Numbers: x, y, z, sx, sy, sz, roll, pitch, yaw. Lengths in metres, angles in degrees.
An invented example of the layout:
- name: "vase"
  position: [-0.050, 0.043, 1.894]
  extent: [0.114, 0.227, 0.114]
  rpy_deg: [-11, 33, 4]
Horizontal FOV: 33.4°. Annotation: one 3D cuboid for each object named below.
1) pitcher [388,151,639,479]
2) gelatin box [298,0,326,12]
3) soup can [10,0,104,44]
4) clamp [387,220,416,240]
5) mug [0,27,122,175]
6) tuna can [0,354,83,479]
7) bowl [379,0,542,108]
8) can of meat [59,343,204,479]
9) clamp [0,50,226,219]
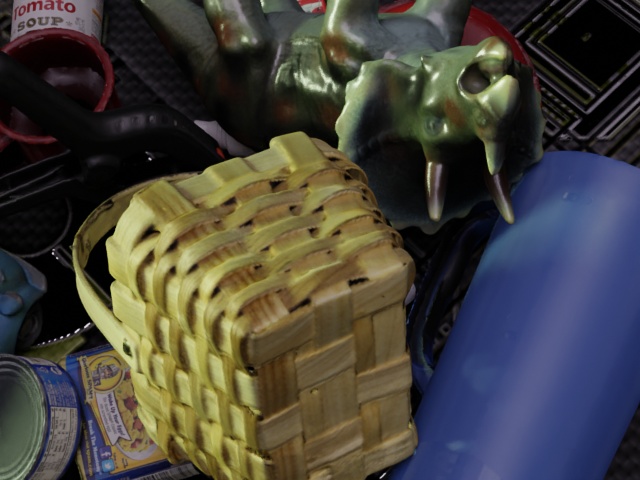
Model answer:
- name: "pitcher"
  position: [0.127, 0.075, 0.655]
  extent: [0.145, 0.149, 0.242]
  rpy_deg: [30, 70, -2]
- name: "gelatin box"
  position: [-0.026, -0.149, 0.811]
  extent: [0.073, 0.030, 0.089]
  rpy_deg: [-14, 70, -2]
- name: "soup can"
  position: [-0.200, -0.183, 0.818]
  extent: [0.068, 0.068, 0.102]
  rpy_deg: [-3, 68, 2]
- name: "clamp"
  position: [-0.005, 0.001, 0.729]
  extent: [0.171, 0.039, 0.120]
  rpy_deg: [-12, 63, 11]
- name: "mug"
  position: [-0.193, -0.084, 0.767]
  extent: [0.093, 0.081, 0.117]
  rpy_deg: [38, 74, 18]
- name: "tuna can"
  position: [-0.189, 0.115, 0.667]
  extent: [0.086, 0.033, 0.086]
  rpy_deg: [-8, 76, 34]
- name: "bowl"
  position: [0.085, -0.109, 0.756]
  extent: [0.162, 0.055, 0.162]
  rpy_deg: [1, 78, -4]
- name: "can of meat"
  position: [-0.117, 0.112, 0.693]
  extent: [0.084, 0.057, 0.102]
  rpy_deg: [-16, 67, -1]
- name: "clamp"
  position: [-0.160, -0.050, 0.714]
  extent: [0.209, 0.165, 0.036]
  rpy_deg: [5, 51, -41]
